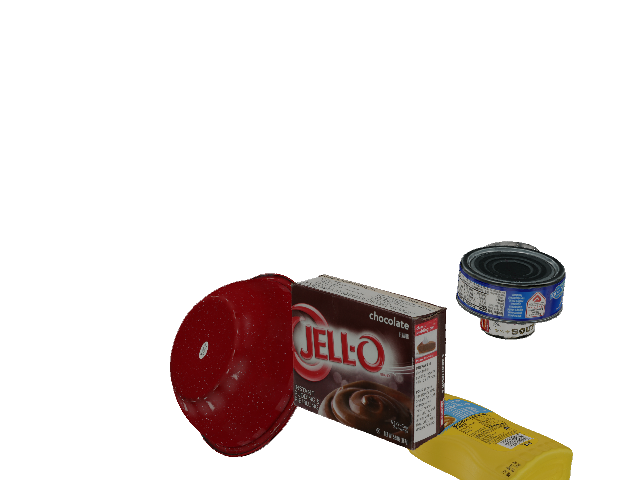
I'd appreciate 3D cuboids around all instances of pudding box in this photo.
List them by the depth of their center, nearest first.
[{"bbox_3d":[0.030,0.078,0.710,0.114,0.090,0.039,12,20,41],"label":"pudding box"}]

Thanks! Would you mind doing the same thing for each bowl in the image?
[{"bbox_3d":[-0.078,0.097,0.898,0.055,0.162,0.162,23,-14,-38],"label":"bowl"}]

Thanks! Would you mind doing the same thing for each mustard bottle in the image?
[{"bbox_3d":[0.139,0.192,1.027,0.096,0.058,0.192,-15,25,-38],"label":"mustard bottle"}]

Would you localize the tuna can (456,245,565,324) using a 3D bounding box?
[{"bbox_3d":[0.153,0.034,0.860,0.086,0.034,0.086,2,22,-1],"label":"tuna can"}]

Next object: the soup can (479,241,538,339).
[{"bbox_3d":[0.227,0.060,1.289,0.068,0.102,0.068,-1,19,0],"label":"soup can"}]
